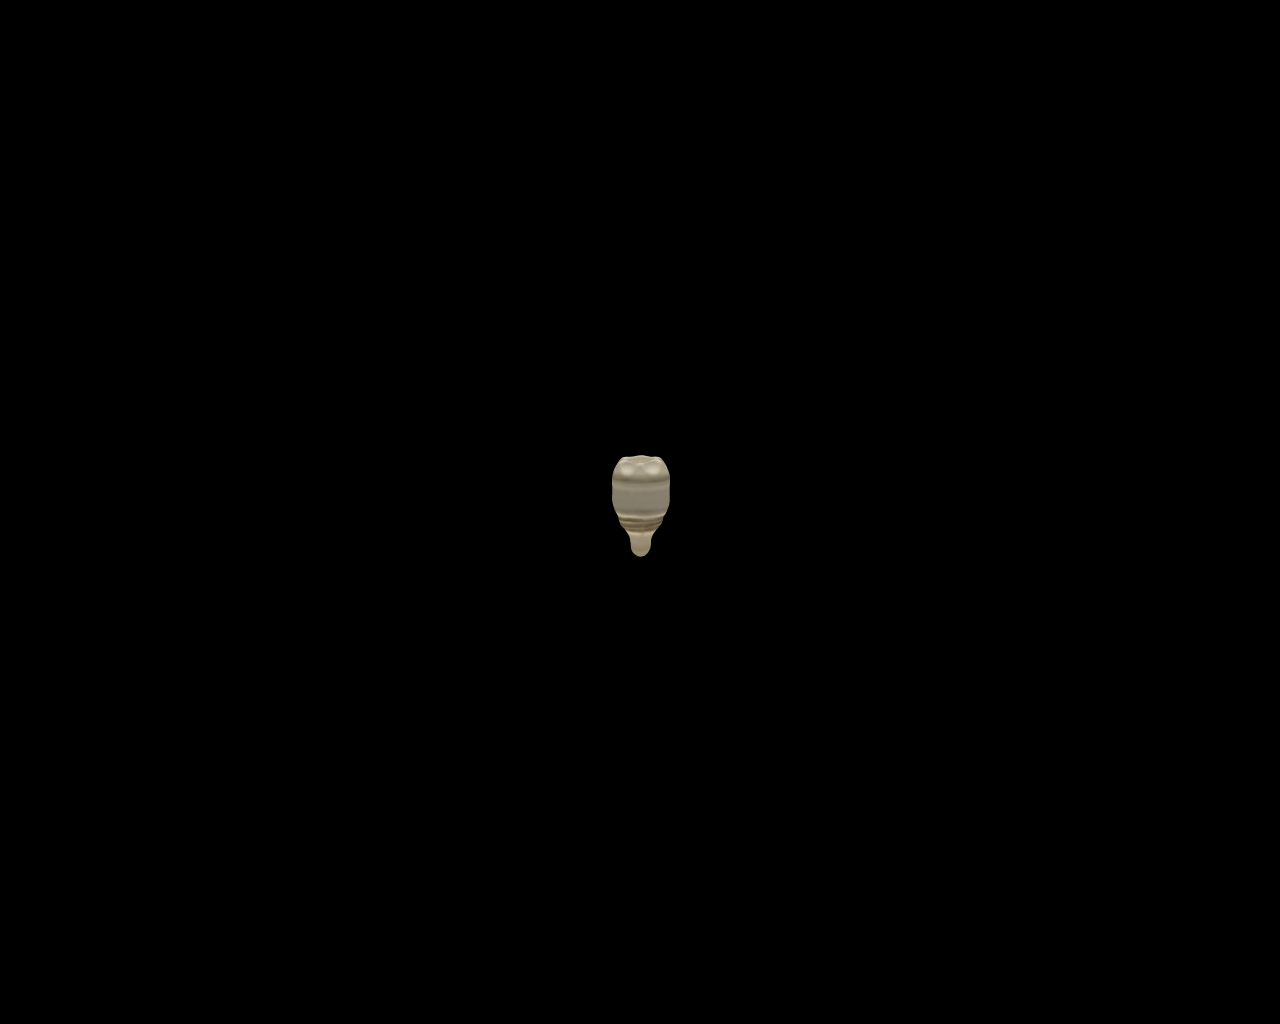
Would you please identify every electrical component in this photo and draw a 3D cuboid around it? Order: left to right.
[{"bbox_3d":[0.001,-0.003,0.650,0.035,0.061,0.035,0,11,0],"label":"electrical component"}]
